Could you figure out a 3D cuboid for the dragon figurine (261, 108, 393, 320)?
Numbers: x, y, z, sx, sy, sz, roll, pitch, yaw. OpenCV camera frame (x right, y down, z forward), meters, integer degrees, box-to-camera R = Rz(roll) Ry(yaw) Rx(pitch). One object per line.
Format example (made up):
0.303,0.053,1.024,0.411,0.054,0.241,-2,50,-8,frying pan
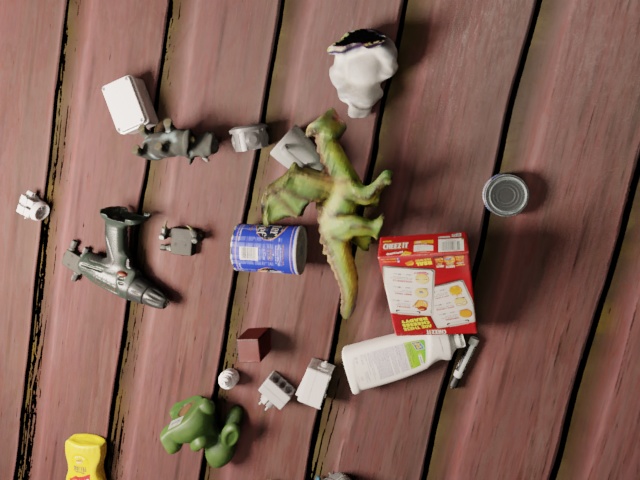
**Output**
0.003,-0.051,1.010,0.242,0.123,0.408,13,97,-9,dragon figurine

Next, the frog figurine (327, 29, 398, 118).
0.089,-0.329,1.023,0.137,0.126,0.156,-14,131,4,frog figurine
